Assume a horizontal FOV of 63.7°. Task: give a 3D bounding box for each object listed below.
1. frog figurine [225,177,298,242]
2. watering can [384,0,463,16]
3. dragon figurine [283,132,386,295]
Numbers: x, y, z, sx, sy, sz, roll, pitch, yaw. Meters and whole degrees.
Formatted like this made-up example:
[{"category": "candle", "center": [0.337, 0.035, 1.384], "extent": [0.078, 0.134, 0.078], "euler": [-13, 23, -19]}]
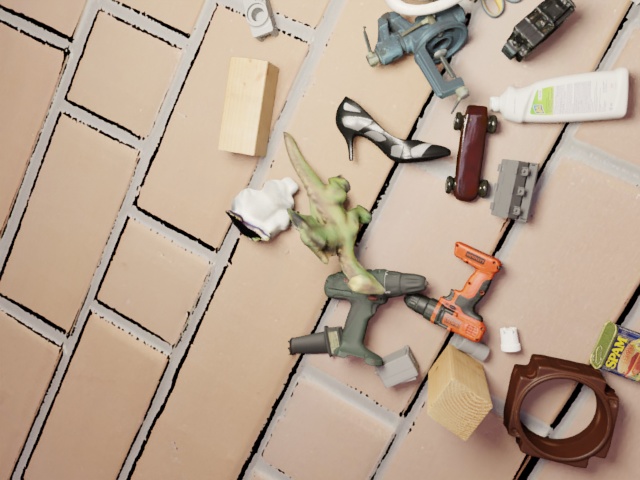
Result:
[{"category": "frog figurine", "center": [-0.124, -0.079, 1.186], "extent": [0.138, 0.120, 0.162], "euler": [28, 65, 17]}, {"category": "watering can", "center": [0.264, -0.585, 1.033], "extent": [0.348, 0.103, 0.227], "euler": [-31, 74, -1]}, {"category": "dragon figurine", "center": [0.003, -0.054, 1.078], "extent": [0.121, 0.245, 0.411], "euler": [-38, 89, 19]}]
